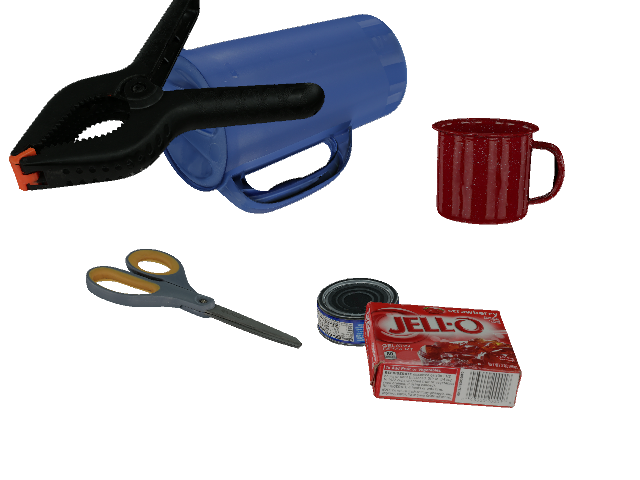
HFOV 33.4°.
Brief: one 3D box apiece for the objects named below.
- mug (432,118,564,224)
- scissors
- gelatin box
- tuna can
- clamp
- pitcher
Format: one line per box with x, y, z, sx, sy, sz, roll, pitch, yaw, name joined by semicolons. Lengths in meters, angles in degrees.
0.156;-0.061;0.944;0.117;0.081;0.093;4;15;14;mug
-0.104;0.046;0.933;0.202;0.016;0.096;12;28;8;scissors
0.073;0.069;0.663;0.089;0.030;0.073;5;26;-4;gelatin box
0.039;0.072;1.094;0.086;0.034;0.086;-3;27;1;tuna can
-0.113;-0.091;0.737;0.165;0.036;0.209;34;58;30;clamp
-0.030;-0.135;1.042;0.242;0.149;0.145;-22;32;-32;pitcher
